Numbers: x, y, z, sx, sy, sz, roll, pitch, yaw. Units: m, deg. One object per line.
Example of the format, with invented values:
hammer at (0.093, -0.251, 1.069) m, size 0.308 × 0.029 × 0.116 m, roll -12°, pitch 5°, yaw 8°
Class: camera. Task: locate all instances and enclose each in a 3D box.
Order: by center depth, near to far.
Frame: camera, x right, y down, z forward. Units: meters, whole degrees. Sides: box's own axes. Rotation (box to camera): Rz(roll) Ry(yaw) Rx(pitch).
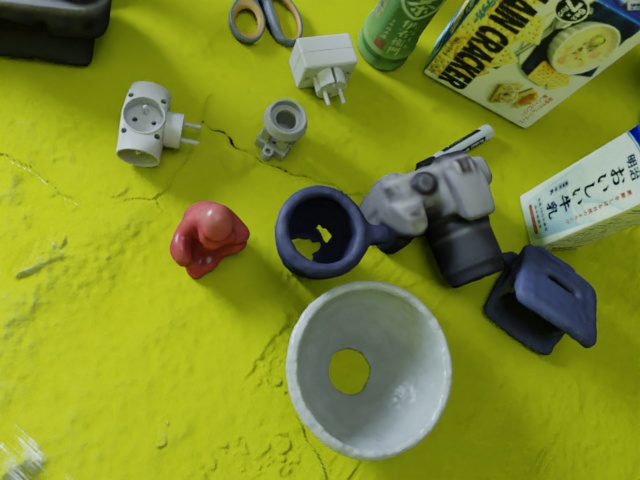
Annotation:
camera at (0.137, -0.017, 0.624) m, size 0.143 × 0.100 × 0.137 m, roll -18°, pitch 80°, yaw -20°

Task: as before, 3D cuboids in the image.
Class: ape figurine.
ape figurine at (-0.105, -0.008, 0.557) m, size 0.078 × 0.092 × 0.076 m, roll 2°, pitch 74°, yaw -15°

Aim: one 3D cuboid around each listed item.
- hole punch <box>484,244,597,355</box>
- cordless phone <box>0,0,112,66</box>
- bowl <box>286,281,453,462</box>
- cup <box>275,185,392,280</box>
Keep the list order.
hole punch at (0.255, 0.061, 0.640) m, size 0.109 × 0.091 × 0.101 m, roll 34°, pitch 69°, yaw -4°
cordless phone at (-0.274, -0.252, 0.528) m, size 0.148 × 0.185 × 0.094 m, roll -2°, pitch 75°, yaw -16°
bowl at (0.041, 0.127, 0.569) m, size 0.168 × 0.074 × 0.167 m, roll 4°, pitch 73°, yaw -15°
cup at (0.005, 0.002, 0.584) m, size 0.118 × 0.094 × 0.092 m, roll 1°, pitch 74°, yaw -15°
